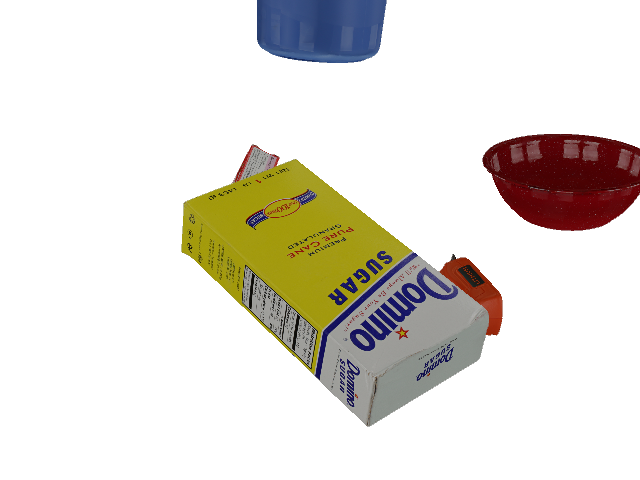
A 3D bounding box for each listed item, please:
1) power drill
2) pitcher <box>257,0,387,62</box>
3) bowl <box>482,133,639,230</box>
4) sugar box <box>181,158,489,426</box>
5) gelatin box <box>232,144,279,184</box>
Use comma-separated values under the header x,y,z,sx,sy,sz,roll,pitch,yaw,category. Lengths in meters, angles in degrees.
x,y,z,sx,sy,sz,roll,pitch,yaw,category
0.090,0.075,1.115,0.187,0.057,0.184,-6,28,-15,power drill
0.012,-0.273,0.883,0.145,0.243,0.149,7,19,9,pitcher
0.235,-0.052,1.019,0.162,0.055,0.162,-2,24,1,bowl
0.005,0.023,0.630,0.093,0.048,0.176,-25,47,-34,sugar box
-0.069,-0.034,0.932,0.030,0.073,0.089,26,28,-8,gelatin box
